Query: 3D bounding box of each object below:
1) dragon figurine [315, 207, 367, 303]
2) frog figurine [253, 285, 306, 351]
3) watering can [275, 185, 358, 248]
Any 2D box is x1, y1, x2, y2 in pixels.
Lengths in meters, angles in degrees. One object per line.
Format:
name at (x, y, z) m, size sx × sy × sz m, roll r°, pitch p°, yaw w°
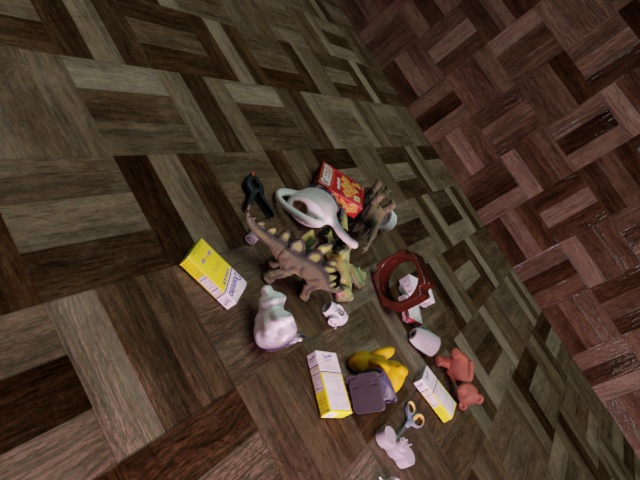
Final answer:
dragon figurine at (0.099, 0.068, 1.863) m, size 0.239 × 0.121 × 0.419 m, roll 61°, pitch 28°, yaw -24°
frog figurine at (-0.125, 0.201, 1.341) m, size 0.124 × 0.137 × 0.158 m, roll -25°, pitch 100°, yaw -32°
watering can at (0.005, -0.091, 1.803) m, size 0.349 × 0.102 × 0.228 m, roll 31°, pitch 28°, yaw 10°
